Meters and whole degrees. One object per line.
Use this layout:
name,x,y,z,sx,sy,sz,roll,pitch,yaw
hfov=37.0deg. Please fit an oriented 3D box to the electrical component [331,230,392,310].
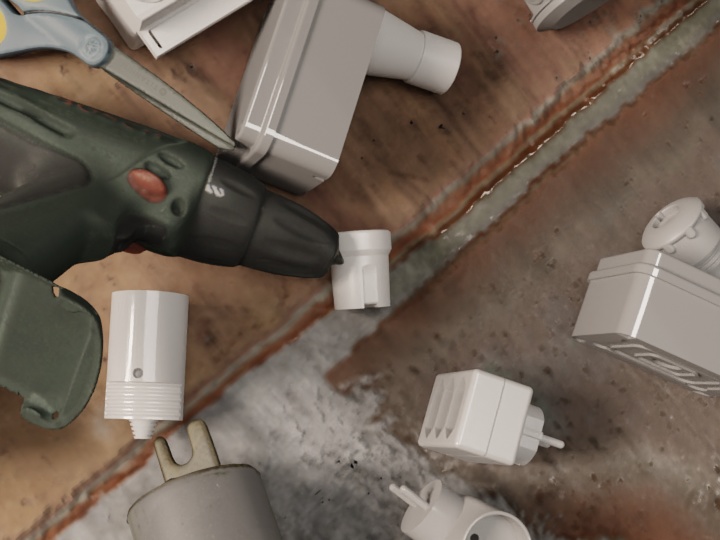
electrical component,0.000,0.000,0.653,0.040,0.040,0.046,-4,89,-17

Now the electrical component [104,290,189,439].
electrical component,-0.120,0.054,0.606,0.043,0.043,0.081,4,81,-16

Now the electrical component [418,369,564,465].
electrical component,0.086,0.095,0.651,0.077,0.066,0.047,20,77,-13

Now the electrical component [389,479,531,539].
electrical component,0.051,0.149,0.626,0.079,0.077,0.043,39,73,-8

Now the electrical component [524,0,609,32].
electrical component,0.139,-0.196,0.704,0.080,0.080,0.051,-30,86,-19

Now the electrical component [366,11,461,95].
electrical component,0.031,-0.136,0.682,0.065,0.044,0.044,15,78,-19

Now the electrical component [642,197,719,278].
electrical component,0.224,-0.015,0.722,0.062,0.048,0.048,44,72,-14

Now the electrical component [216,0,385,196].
electrical component,-0.037,-0.109,0.637,0.057,0.078,0.113,21,77,-16

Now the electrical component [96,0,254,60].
electrical component,-0.095,-0.184,0.638,0.121,0.063,0.078,-36,93,-18

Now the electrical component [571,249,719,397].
electrical component,0.205,0.035,0.690,0.113,0.078,0.057,23,79,-12
